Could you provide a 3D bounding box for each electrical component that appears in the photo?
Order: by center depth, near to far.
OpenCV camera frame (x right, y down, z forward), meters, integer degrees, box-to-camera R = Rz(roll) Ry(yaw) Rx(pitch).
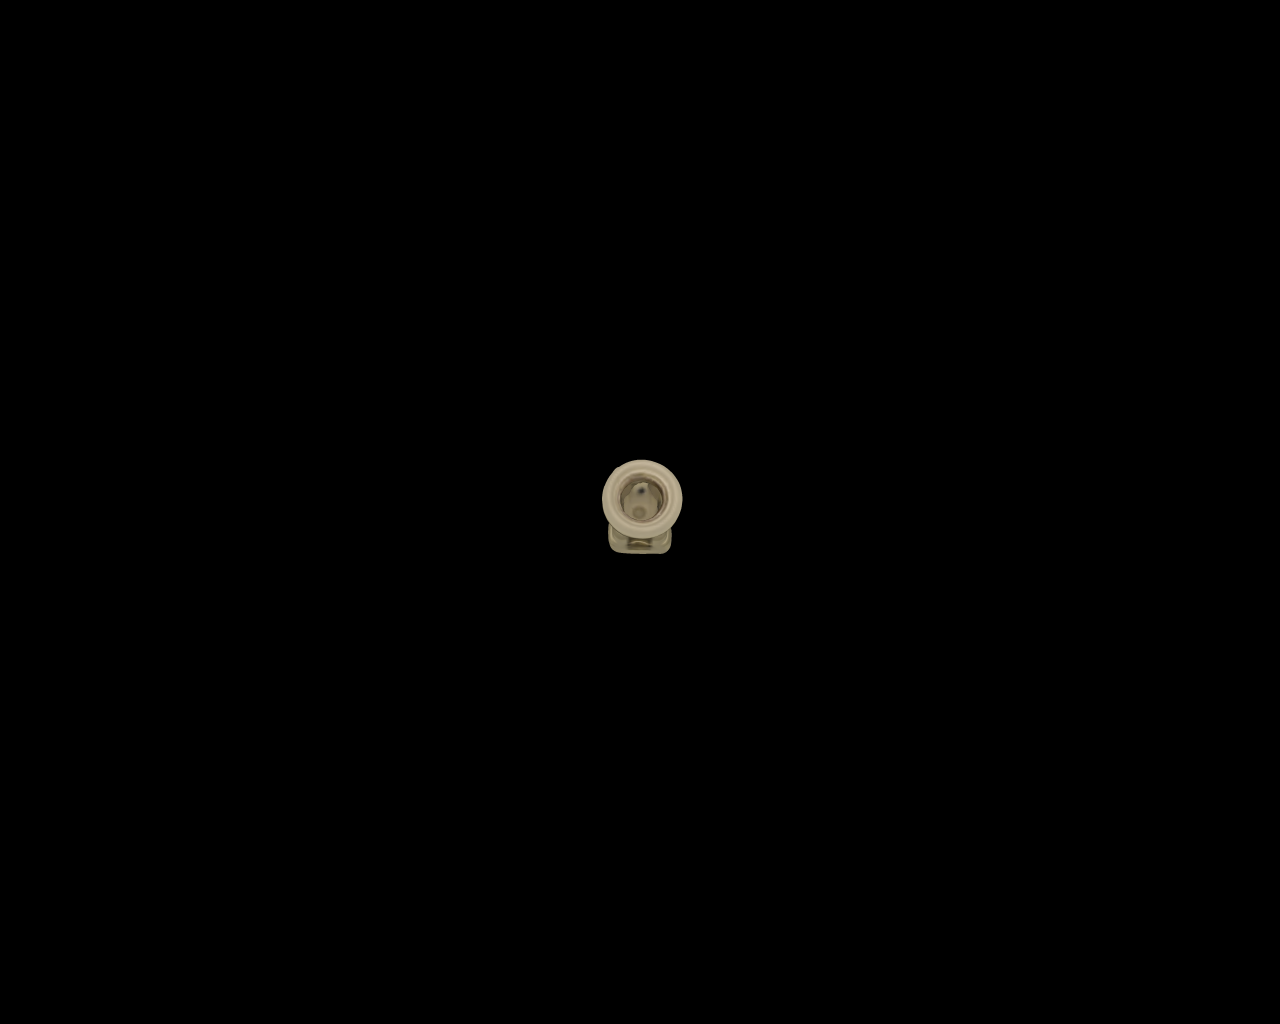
[{"bbox_3d":[0.001,-0.003,0.650,0.048,0.066,0.055,0,-15,0],"label":"electrical component"}]
